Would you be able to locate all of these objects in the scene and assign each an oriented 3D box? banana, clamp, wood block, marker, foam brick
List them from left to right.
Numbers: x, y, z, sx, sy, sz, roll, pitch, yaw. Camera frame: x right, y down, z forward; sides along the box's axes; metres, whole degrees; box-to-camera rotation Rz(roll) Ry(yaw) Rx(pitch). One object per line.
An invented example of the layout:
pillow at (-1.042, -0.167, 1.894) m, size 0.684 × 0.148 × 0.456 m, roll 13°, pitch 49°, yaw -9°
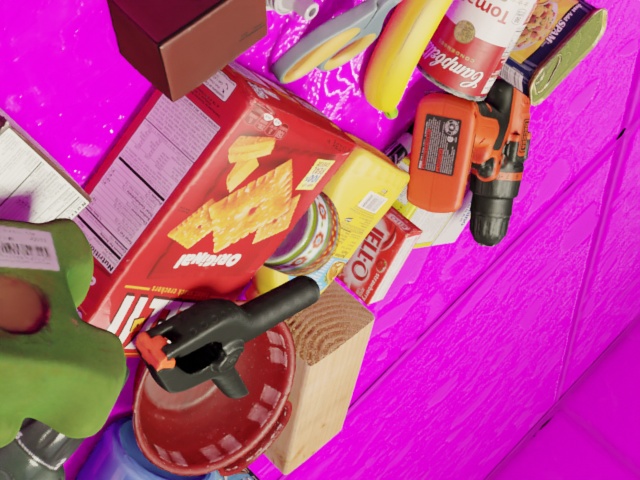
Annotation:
foam brick at (-0.075, -0.129, 0.617) m, size 0.078 × 0.051 × 0.053 m, roll -40°, pitch 157°, yaw -21°
clamp at (-0.077, 0.083, 0.786) m, size 0.171 × 0.039 × 0.120 m, roll -7°, pitch 130°, yaw -53°
wood block at (-0.021, 0.132, 1.069) m, size 0.090 × 0.091 × 0.206 m, roll -34°, pitch 153°, yaw -32°
marker at (0.062, -0.073, 0.990) m, size 0.121 × 0.020 × 0.020 m, roll -44°, pitch 156°, yaw -12°
banana at (0.080, -0.177, 0.845) m, size 0.198 × 0.037 × 0.069 m, roll -61°, pitch 172°, yaw 29°

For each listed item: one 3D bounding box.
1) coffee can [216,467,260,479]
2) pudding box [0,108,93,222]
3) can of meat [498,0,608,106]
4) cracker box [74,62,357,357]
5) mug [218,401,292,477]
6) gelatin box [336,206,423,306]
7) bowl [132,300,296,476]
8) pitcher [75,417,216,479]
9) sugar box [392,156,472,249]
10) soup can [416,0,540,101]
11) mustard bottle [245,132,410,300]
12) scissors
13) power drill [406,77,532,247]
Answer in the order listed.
coffee can at (-0.103, 0.267, 1.067) m, size 0.102 × 0.140 × 0.103 m, roll -39°, pitch 155°, yaw -22°
pudding box at (-0.189, -0.022, 0.596) m, size 0.090 × 0.039 × 0.113 m, roll -45°, pitch 159°, yaw -6°
can of meat at (0.193, -0.186, 0.964) m, size 0.102 × 0.084 × 0.057 m, roll -46°, pitch 157°, yaw -6°
cracker box at (-0.088, -0.016, 0.744) m, size 0.214 × 0.072 × 0.164 m, roll -52°, pitch 157°, yaw 10°
mug at (-0.084, 0.165, 1.018) m, size 0.093 × 0.082 × 0.117 m, roll -47°, pitch 157°, yaw -5°
gelatin box at (0.045, 0.005, 1.011) m, size 0.030 × 0.073 × 0.089 m, roll -15°, pitch 140°, yaw -50°
bowl at (-0.100, 0.116, 0.908) m, size 0.161 × 0.055 × 0.162 m, roll -18°, pitch 121°, yaw -33°
pitcher at (-0.191, 0.279, 0.969) m, size 0.144 × 0.149 × 0.243 m, roll 13°, pitch 114°, yaw -45°
sugar box at (0.112, -0.039, 1.100) m, size 0.093 × 0.048 × 0.176 m, roll -58°, pitch 159°, yaw 19°
soup can at (0.133, -0.177, 0.892) m, size 0.068 × 0.069 × 0.102 m, roll -16°, pitch 140°, yaw -52°
mustard bottle at (-0.006, 0.001, 0.930) m, size 0.192 × 0.058 × 0.096 m, roll -53°, pitch 151°, yaw 10°
scissors at (0.054, -0.169, 0.746) m, size 0.202 × 0.016 × 0.096 m, roll -32°, pitch 174°, yaw 17°
power drill at (0.145, -0.073, 1.012) m, size 0.187 × 0.057 × 0.184 m, roll -17°, pitch 115°, yaw -60°
